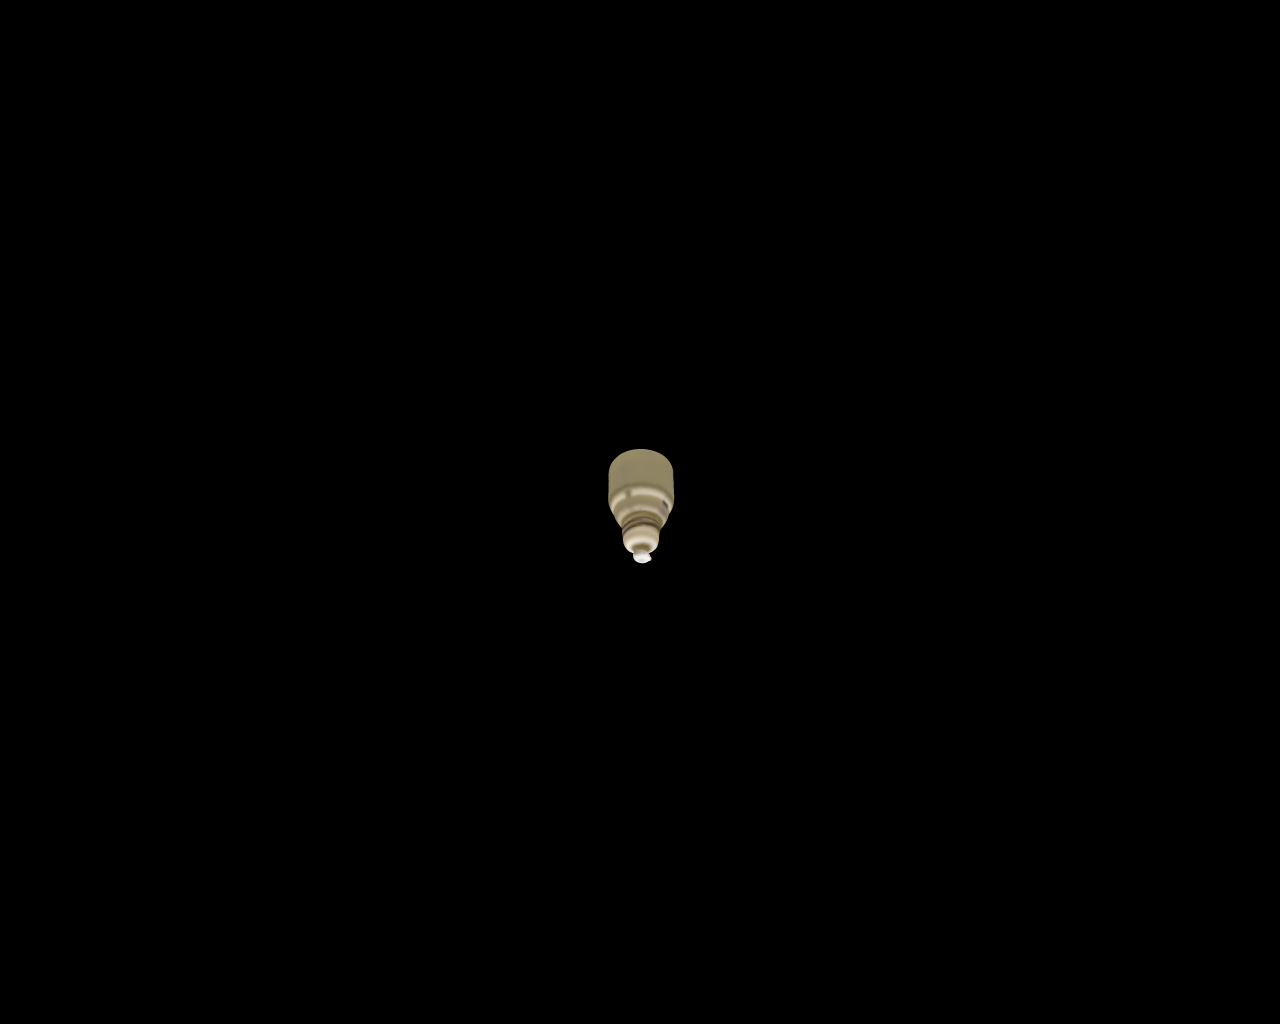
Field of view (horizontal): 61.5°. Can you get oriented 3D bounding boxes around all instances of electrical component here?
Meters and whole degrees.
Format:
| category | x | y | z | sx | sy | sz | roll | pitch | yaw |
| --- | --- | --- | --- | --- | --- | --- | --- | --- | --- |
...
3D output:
| category | x | y | z | sx | sy | sz | roll | pitch | yaw |
| --- | --- | --- | --- | --- | --- | --- | --- | --- | --- |
| electrical component | 0.001 | -0.003 | 0.650 | 0.040 | 0.078 | 0.040 | 0 | -37 | 0 |
